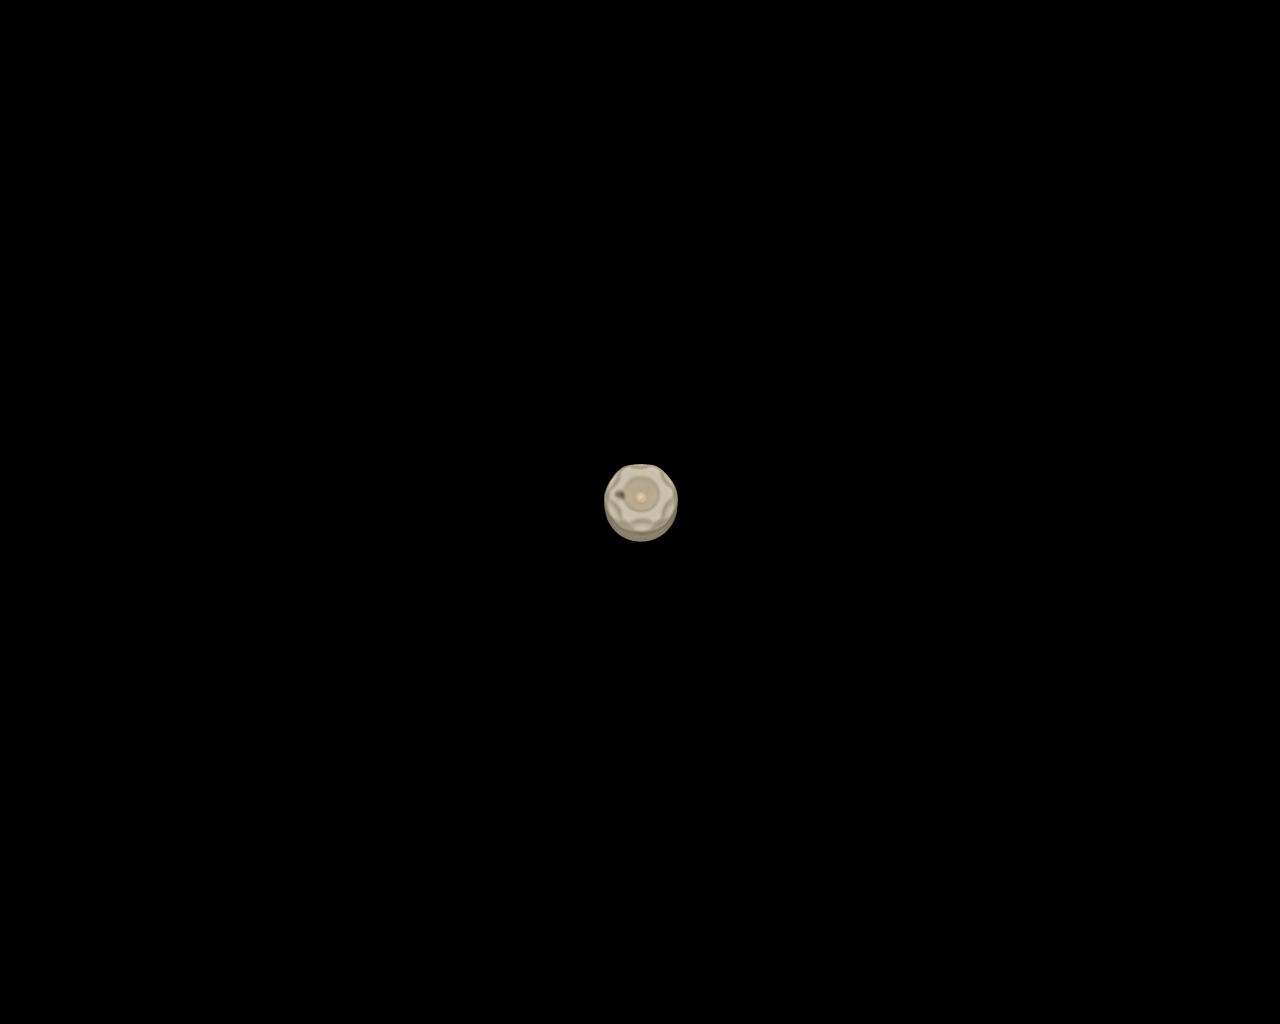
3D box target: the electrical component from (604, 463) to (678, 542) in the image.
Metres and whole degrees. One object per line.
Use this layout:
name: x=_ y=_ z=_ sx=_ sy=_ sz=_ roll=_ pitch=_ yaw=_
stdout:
electrical component: x=0.001 y=-0.003 z=0.650 sx=0.043 sy=0.043 sz=0.062 roll=0 pitch=-16 yaw=0
